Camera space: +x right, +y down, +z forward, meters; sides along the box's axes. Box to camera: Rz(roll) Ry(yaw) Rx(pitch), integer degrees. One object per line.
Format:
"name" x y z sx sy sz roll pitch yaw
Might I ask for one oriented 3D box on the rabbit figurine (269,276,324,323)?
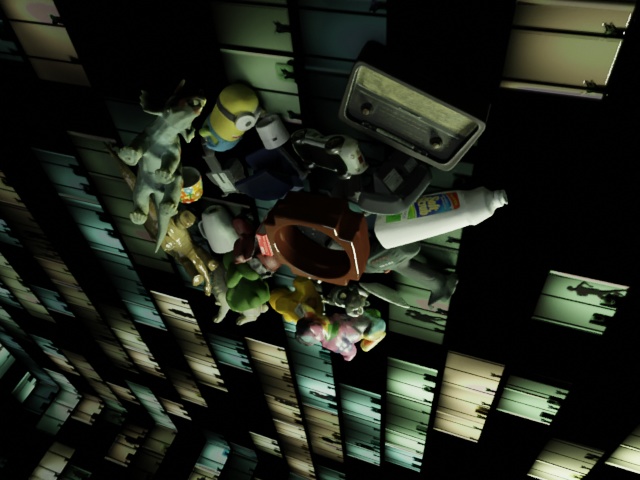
"rabbit figurine" -0.066 0.171 1.469 0.173 0.122 0.162 2 148 48

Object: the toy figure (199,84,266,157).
"toy figure" -0.184 -0.233 1.061 0.089 0.082 0.180 38 143 -19

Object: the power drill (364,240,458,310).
"power drill" 0.192 0.070 1.212 0.207 0.086 0.232 37 150 -3

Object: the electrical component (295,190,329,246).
"electrical component" -0.027 -0.040 1.218 0.115 0.058 0.134 25 142 4

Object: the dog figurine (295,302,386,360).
"dog figurine" 0.043 0.214 1.361 0.191 0.109 0.219 -35 137 16

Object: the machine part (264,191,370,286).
"machine part" -0.002 -0.003 1.122 0.201 0.087 0.201 12 145 21

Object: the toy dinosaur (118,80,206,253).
"toy dinosaur" -0.336 -0.160 1.141 0.131 0.192 0.404 18 140 -8

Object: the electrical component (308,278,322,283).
"electrical component" -0.035 0.076 1.362 0.063 0.021 0.094 29 -174 -41

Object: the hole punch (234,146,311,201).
"hole punch" -0.104 -0.128 1.136 0.142 0.092 0.115 -20 128 39

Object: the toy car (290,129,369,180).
"toy car" 0.012 -0.165 1.009 0.202 0.056 0.073 26 152 52

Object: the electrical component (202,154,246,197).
"electrical component" -0.214 -0.154 1.196 0.075 0.048 0.119 -6 132 35

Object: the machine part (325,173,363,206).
"machine part" 0.051 -0.098 1.099 0.039 0.084 0.139 0 163 -23

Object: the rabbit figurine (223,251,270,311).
"rabbit figurine" -0.212 0.098 1.410 0.159 0.121 0.170 -166 54 -83

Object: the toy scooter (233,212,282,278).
"toy scooter" -0.159 0.031 1.308 0.075 0.135 0.183 -21 124 23

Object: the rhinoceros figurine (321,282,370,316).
"rhinoceros figurine" 0.066 0.138 1.293 0.112 0.073 0.190 25 180 2

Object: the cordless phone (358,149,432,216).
"cordless phone" 0.114 -0.080 1.020 0.089 0.146 0.184 44 144 -2

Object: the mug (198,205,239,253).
"mug" -0.259 -0.035 1.348 0.110 0.081 0.107 10 131 34

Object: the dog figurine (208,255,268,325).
"dog figurine" -0.232 0.131 1.517 0.172 0.121 0.190 -4 125 -15

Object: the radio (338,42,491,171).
"radio" 0.150 -0.217 0.893 0.230 0.073 0.131 27 142 0

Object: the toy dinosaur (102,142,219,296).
"toy dinosaur" -0.388 -0.036 1.341 0.199 0.105 0.470 24 145 47
